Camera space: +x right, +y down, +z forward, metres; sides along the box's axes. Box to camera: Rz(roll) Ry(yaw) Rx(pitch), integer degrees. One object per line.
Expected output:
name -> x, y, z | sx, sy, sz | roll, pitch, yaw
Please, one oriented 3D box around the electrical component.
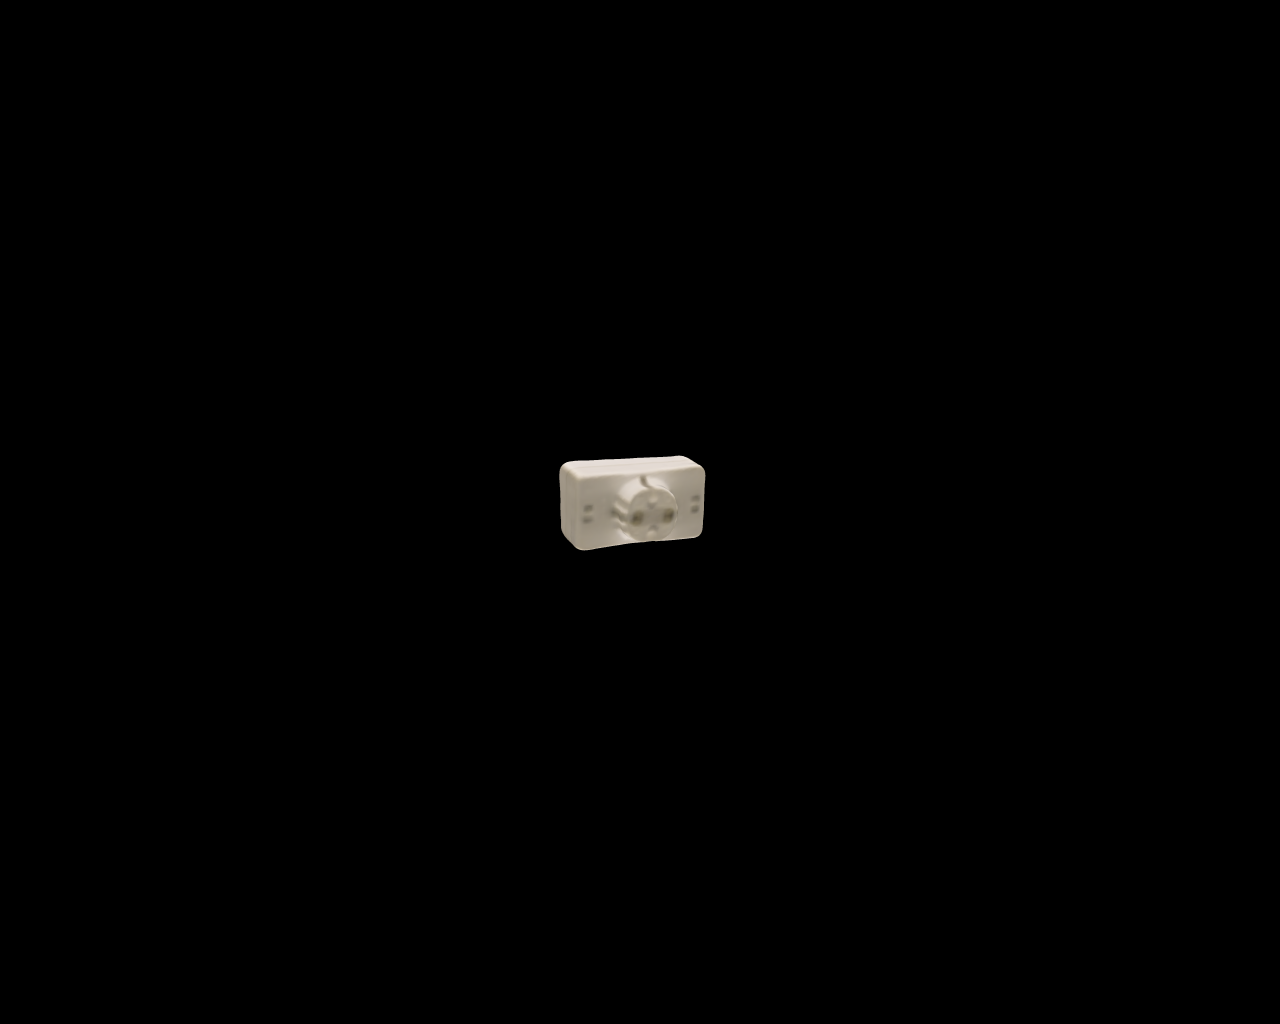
electrical component -> 0.001, -0.003, 0.650 | 0.083, 0.047, 0.076 | -5, 16, -18
